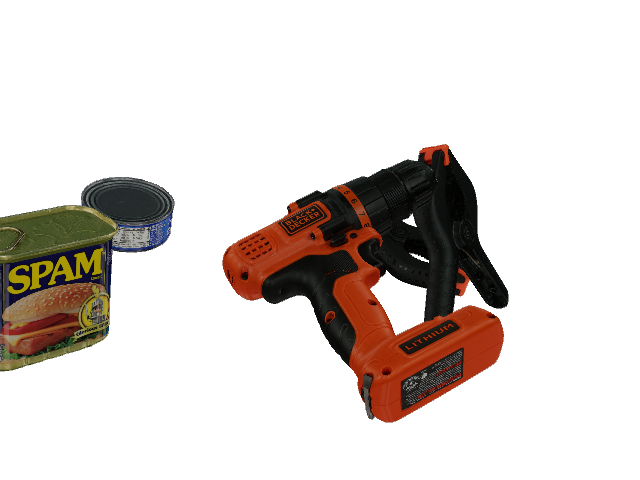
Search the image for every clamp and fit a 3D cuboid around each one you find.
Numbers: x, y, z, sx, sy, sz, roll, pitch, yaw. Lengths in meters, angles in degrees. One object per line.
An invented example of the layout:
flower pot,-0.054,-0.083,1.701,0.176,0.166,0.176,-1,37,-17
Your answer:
clamp,0.079,0.004,1.266,0.210,0.036,0.164,36,41,25
clamp,0.113,0.004,0.954,0.039,0.171,0.120,-12,13,37

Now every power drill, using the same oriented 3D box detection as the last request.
power drill,0.046,0.029,0.773,0.184,0.057,0.188,-29,49,-16

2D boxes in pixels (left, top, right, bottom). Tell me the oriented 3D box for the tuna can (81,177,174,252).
tuna can,-0.180,-0.024,0.993,0.086,0.034,0.086,8,30,-5

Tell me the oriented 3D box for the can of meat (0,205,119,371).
can of meat,-0.186,0.031,0.704,0.101,0.084,0.058,-14,31,-41
